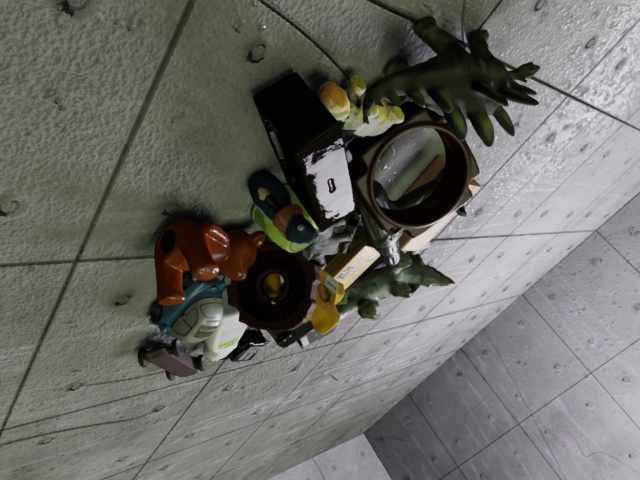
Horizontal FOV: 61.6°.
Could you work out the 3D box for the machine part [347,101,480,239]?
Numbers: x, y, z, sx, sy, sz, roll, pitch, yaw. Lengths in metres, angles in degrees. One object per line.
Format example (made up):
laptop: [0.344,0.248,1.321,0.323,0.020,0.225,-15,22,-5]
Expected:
machine part: [0.159,-0.119,0.932,0.201,0.087,0.201,-36,118,2]

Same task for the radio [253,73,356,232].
radio: [-0.017,-0.121,0.782,0.073,0.131,0.229,-31,153,-7]

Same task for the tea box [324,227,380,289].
tea box: [0.054,0.050,1.217,0.169,0.068,0.098,-47,152,24]

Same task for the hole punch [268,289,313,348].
hole punch: [-0.082,0.167,1.250,0.142,0.092,0.115,-32,116,1]

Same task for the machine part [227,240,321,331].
machine part: [-0.084,0.085,0.994,0.179,0.179,0.056,-37,164,5]

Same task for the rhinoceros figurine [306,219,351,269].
rhinoceros figurine: [-0.002,-0.003,1.059,0.112,0.073,0.190,-30,153,-12]

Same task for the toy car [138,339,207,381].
toy car: [-0.313,0.252,1.145,0.089,0.053,0.202,-15,152,4]

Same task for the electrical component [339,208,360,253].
electrical component: [0.063,-0.022,1.117,0.063,0.021,0.094,-63,173,-65]

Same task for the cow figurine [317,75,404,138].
cow figurine: [0.043,-0.193,0.807,0.167,0.068,0.098,-3,160,-45]

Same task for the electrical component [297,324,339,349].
electrical component: [-0.011,0.225,1.443,0.134,0.058,0.114,-29,155,-12]

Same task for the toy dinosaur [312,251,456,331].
toy dinosaur: [0.141,0.130,1.401,0.405,0.131,0.192,-22,173,2]

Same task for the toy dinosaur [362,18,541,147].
toy dinosaur: [0.199,-0.228,0.783,0.471,0.199,0.105,-17,145,-35]

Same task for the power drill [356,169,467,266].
power drill: [0.188,-0.051,1.102,0.207,0.086,0.231,-18,134,21]

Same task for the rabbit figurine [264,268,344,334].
rabbit figurine: [-0.059,0.129,1.086,0.162,0.122,0.173,33,136,-29]

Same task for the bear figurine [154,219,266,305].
bear figurine: [-0.170,0.036,0.877,0.120,0.132,0.195,-35,150,23]

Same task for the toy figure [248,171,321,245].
toy figure: [-0.056,-0.044,0.837,0.064,0.155,0.057,-13,144,-39]

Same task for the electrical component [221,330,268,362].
electrical component: [-0.195,0.269,1.315,0.119,0.048,0.074,-45,151,16]

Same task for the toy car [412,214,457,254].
toy car: [0.261,-0.049,1.285,0.056,0.074,0.201,-9,143,-48]

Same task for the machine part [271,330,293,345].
machine part: [-0.101,0.161,1.178,0.084,0.039,0.138,-27,110,-12]

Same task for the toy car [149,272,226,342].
toy car: [-0.230,0.133,0.991,0.161,0.103,0.109,-44,153,22]
